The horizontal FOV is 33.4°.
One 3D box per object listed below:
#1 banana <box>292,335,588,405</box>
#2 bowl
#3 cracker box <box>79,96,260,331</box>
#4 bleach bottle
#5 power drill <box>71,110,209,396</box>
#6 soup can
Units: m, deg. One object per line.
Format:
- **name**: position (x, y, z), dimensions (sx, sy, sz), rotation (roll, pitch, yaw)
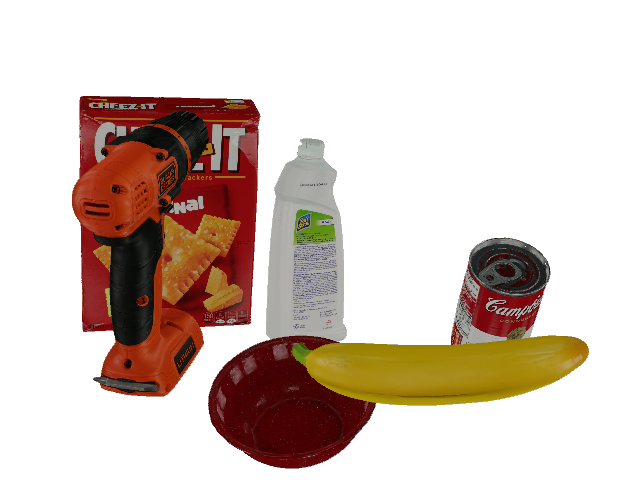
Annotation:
- **banana**: position (0.076, 0.079, 0.688), dimensions (0.198, 0.037, 0.069), rotation (1, 26, 6)
- **bowl**: position (-0.024, 0.165, 1.023), dimensions (0.162, 0.055, 0.162), rotation (-4, 37, 3)
- **cracker box**: position (-0.144, -0.024, 1.006), dimensions (0.164, 0.214, 0.072), rotation (-1, 20, -13)
- **bleach bottle**: position (-0.011, 0.002, 1.297), dimensions (0.102, 0.251, 0.068), rotation (-6, 20, -31)
- **power drill**: position (-0.125, 0.007, 0.800), dimensions (0.057, 0.188, 0.184), rotation (5, 23, 15)
- **soup can**: position (0.152, 0.057, 0.917), dimensions (0.068, 0.102, 0.068), rotation (3, 42, -3)
